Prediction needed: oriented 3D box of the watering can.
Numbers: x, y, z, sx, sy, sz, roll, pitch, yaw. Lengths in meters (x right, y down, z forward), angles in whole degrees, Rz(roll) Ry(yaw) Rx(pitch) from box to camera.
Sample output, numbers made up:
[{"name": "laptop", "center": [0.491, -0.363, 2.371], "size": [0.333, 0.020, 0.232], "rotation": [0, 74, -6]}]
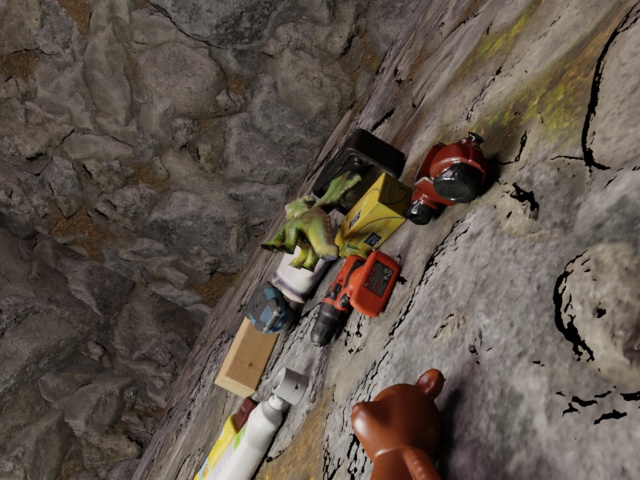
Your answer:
[{"name": "watering can", "center": [-0.033, 0.030, 1.303], "size": [0.224, 0.103, 0.350], "rotation": [-58, 13, 4]}]

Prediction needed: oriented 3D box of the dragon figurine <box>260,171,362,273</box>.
[{"name": "dragon figurine", "center": [0.003, -0.054, 1.078], "size": [0.246, 0.121, 0.409], "rotation": [-58, 21, -15]}]
